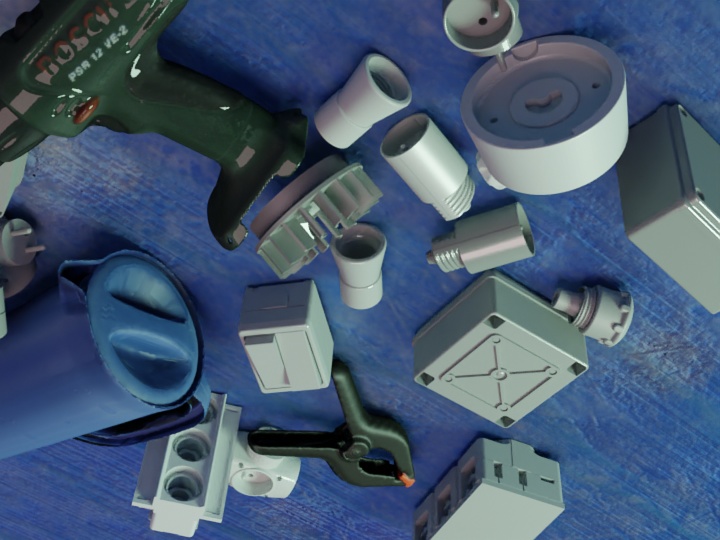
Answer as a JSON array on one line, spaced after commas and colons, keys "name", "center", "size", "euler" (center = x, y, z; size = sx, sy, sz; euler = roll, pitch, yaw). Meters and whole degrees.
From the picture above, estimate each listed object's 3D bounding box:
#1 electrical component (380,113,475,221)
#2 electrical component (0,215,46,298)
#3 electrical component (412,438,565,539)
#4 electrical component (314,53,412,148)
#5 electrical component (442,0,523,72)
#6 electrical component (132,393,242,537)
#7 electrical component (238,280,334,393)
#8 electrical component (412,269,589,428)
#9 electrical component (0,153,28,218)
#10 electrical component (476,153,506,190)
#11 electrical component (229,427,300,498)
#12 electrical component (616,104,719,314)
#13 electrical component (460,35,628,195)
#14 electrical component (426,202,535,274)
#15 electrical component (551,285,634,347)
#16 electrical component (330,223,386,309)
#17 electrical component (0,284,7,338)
[{"name": "electrical component", "center": [0.056, -0.072, 0.789], "size": [0.043, 0.043, 0.081], "euler": [-27, 126, 26]}, {"name": "electrical component", "center": [-0.286, -0.020, 0.856], "size": [0.079, 0.044, 0.077], "euler": [-8, 133, 29]}, {"name": "electrical component", "center": [0.123, 0.236, 1.061], "size": [0.089, 0.061, 0.150], "euler": [20, 131, -14]}, {"name": "electrical component", "center": [-0.001, -0.115, 0.755], "size": [0.044, 0.044, 0.065], "euler": [33, 132, -25]}, {"name": "electrical component", "center": [0.079, -0.162, 0.679], "size": [0.043, 0.077, 0.079], "euler": [-15, 131, 17]}, {"name": "electrical component", "center": [-0.158, 0.175, 0.983], "size": [0.079, 0.121, 0.063], "euler": [13, 135, -8]}, {"name": "electrical component", "center": [-0.061, 0.065, 0.914], "size": [0.062, 0.061, 0.096], "euler": [-6, 132, 10]}, {"name": "electrical component", "center": [0.117, 0.068, 0.908], "size": [0.109, 0.056, 0.109], "euler": [29, 128, -22]}, {"name": "electrical component", "center": [-0.279, -0.102, 0.775], "size": [0.078, 0.057, 0.113], "euler": [17, 132, -12]}, {"name": "electrical component", "center": [0.116, -0.086, 0.778], "size": [0.061, 0.035, 0.035], "euler": [-32, 123, 27]}, {"name": "electrical component", "center": [-0.093, 0.177, 1.034], "size": [0.077, 0.044, 0.079], "euler": [23, 129, -17]}, {"name": "electrical component", "center": [0.235, -0.044, 0.759], "size": [0.109, 0.108, 0.056], "euler": [37, 128, -27]}, {"name": "electrical component", "center": [0.127, -0.098, 0.719], "size": [0.108, 0.108, 0.060], "euler": [-12, 137, 15]}, {"name": "electrical component", "center": [0.090, -0.020, 0.835], "size": [0.081, 0.043, 0.043], "euler": [-17, 130, 19]}, {"name": "electrical component", "center": [0.188, 0.032, 0.878], "size": [0.062, 0.048, 0.048], "euler": [19, 132, -5]}, {"name": "electrical component", "center": [0.000, 0.000, 0.863], "size": [0.044, 0.044, 0.065], "euler": [0, 138, 4]}, {"name": "electrical component", "center": [-0.338, 0.014, 0.840], "size": [0.138, 0.052, 0.073], "euler": [3, 101, 26]}]
